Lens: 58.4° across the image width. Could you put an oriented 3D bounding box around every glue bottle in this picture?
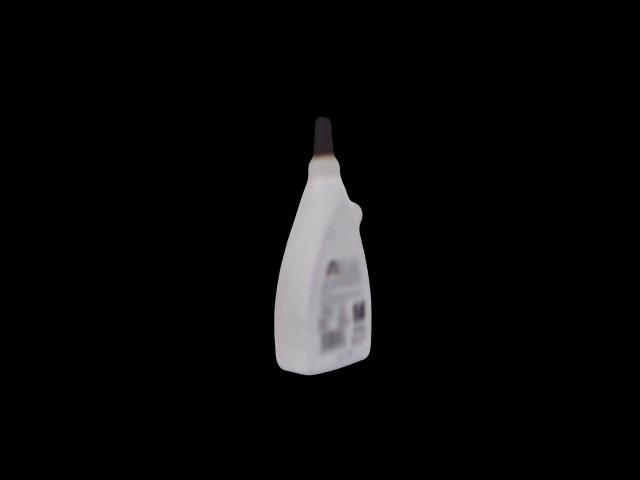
[{"bbox_3d":[0.004,0.001,0.400,0.037,0.173,0.078,2,3,41],"label":"glue bottle"}]
